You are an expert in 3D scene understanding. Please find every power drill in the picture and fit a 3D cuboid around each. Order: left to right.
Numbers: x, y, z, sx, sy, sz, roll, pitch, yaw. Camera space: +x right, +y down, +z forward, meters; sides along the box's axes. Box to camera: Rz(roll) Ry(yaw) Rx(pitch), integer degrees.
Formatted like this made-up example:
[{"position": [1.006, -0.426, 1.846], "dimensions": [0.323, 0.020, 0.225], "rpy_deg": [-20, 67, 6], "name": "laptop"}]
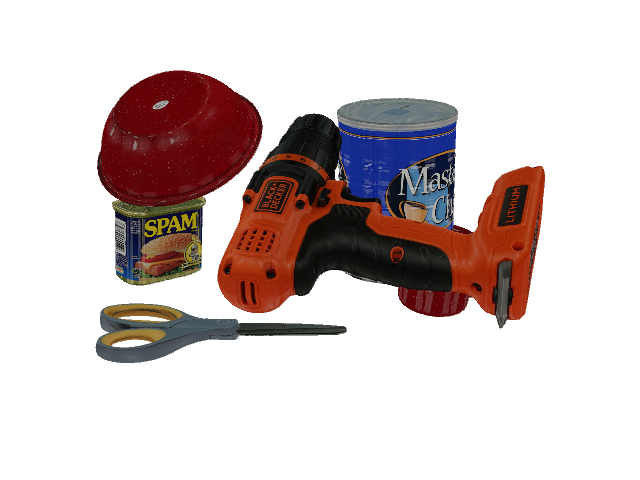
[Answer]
[{"position": [0.044, -0.017, 0.676], "dimensions": [0.188, 0.057, 0.184], "rpy_deg": [5, 41, 14], "name": "power drill"}]

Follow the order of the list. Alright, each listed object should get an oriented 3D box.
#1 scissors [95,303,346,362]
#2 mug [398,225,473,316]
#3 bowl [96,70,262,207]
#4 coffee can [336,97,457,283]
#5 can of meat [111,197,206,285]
[{"position": [-0.088, 0.077, 0.844], "dimensions": [0.202, 0.016, 0.096], "rpy_deg": [6, 22, 15], "name": "scissors"}, {"position": [0.145, 0.035, 1.215], "dimensions": [0.117, 0.081, 0.093], "rpy_deg": [5, 25, -1], "name": "mug"}, {"position": [-0.138, -0.106, 0.979], "dimensions": [0.162, 0.162, 0.055], "rpy_deg": [0, -42, 18], "name": "bowl"}, {"position": [0.066, -0.045, 0.929], "dimensions": [0.103, 0.140, 0.103], "rpy_deg": [-1, 19, 0], "name": "coffee can"}, {"position": [-0.178, -0.003, 1.178], "dimensions": [0.101, 0.084, 0.058], "rpy_deg": [-12, 24, -39], "name": "can of meat"}]
